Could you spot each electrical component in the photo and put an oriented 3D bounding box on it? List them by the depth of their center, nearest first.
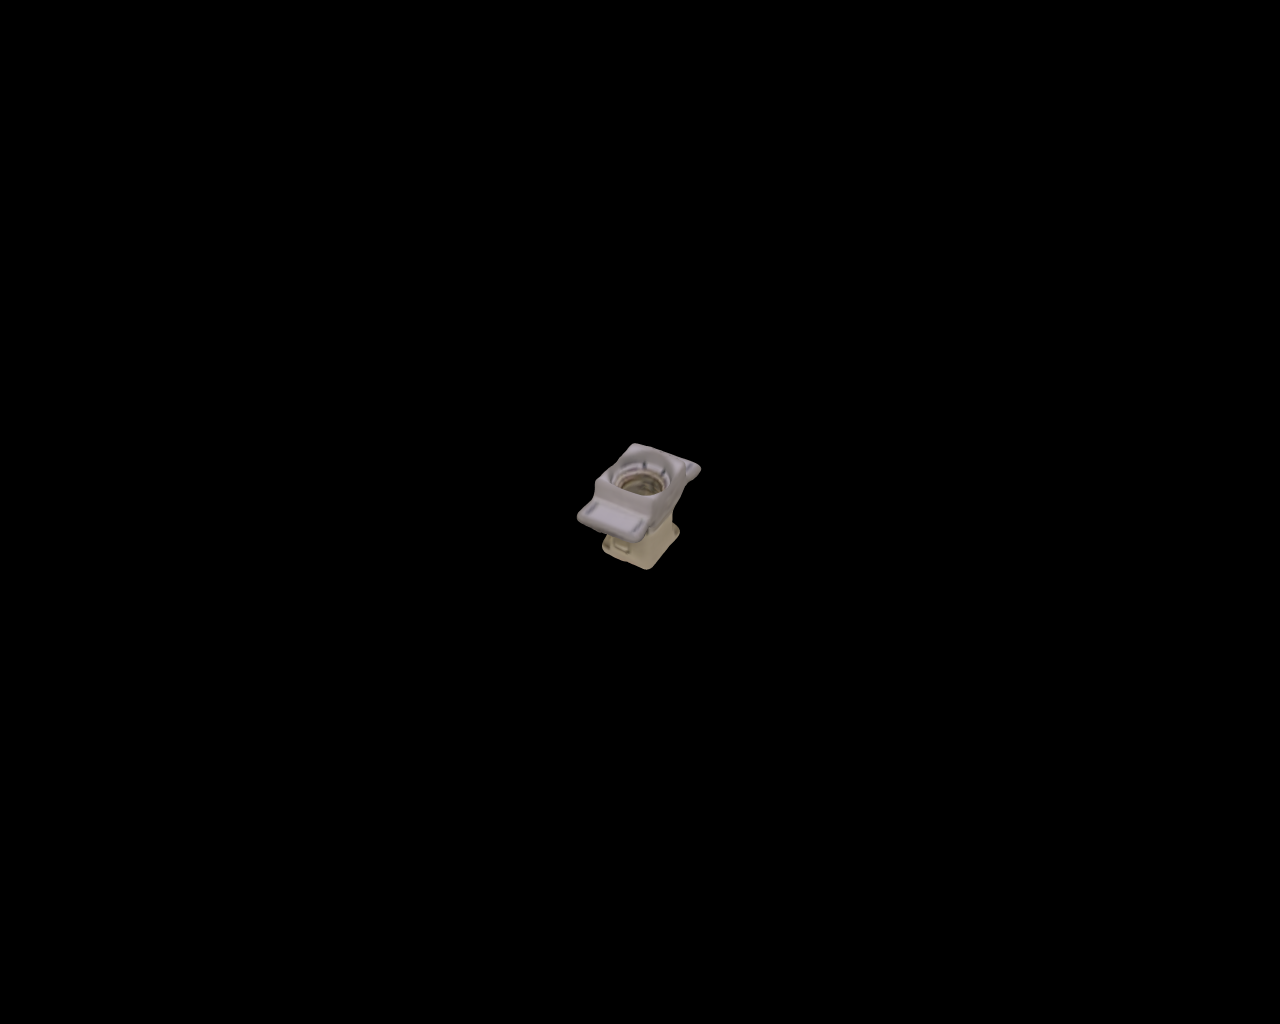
[{"bbox_3d":[0.001,-0.003,0.650,0.042,0.063,0.081,22,45,23],"label":"electrical component"}]
